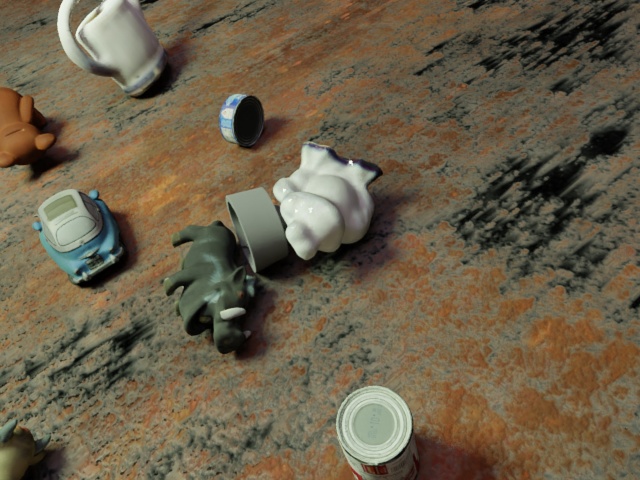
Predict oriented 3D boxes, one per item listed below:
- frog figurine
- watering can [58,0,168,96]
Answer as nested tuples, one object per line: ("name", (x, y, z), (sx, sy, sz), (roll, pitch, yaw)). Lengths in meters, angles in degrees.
("frog figurine", (0.002, -0.034, 0.670), (0.136, 0.163, 0.121), (32, -34, -23))
("watering can", (-0.398, -0.440, 1.062), (0.103, 0.356, 0.220), (-13, -46, 27))
